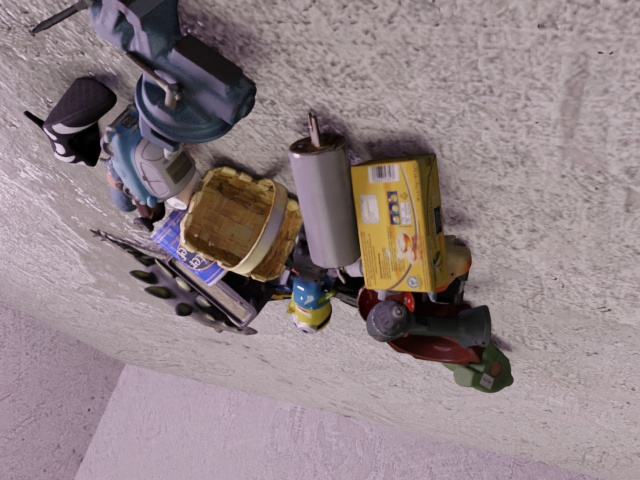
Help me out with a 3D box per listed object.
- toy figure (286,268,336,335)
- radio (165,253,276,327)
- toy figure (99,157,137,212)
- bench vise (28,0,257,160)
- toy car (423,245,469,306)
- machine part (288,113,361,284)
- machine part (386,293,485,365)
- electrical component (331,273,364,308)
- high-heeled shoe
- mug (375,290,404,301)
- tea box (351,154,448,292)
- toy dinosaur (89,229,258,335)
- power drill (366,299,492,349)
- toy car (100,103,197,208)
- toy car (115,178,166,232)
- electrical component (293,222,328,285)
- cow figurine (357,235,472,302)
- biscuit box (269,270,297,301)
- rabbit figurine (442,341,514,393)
[{"bbox_3d":[-0.012,0.118,1.087,0.089,0.082,0.180,-15,132,-23],"label":"toy figure"},{"bbox_3d":[-0.211,0.078,1.141,0.229,0.073,0.131,40,148,-6],"label":"radio"},{"bbox_3d":[-0.350,-0.105,0.954,0.064,0.058,0.154,14,151,-7],"label":"toy figure"},{"bbox_3d":[-0.187,-0.179,0.630,0.224,0.129,0.240,24,150,-7],"label":"bench vise"},{"bbox_3d":[0.218,0.064,0.932,0.074,0.056,0.201,5,154,12],"label":"toy car"},{"bbox_3d":[0.010,-0.051,0.721,0.079,0.079,0.242,4,122,27],"label":"machine part"},{"bbox_3d":[0.235,0.187,1.137,0.201,0.087,0.201,-1,148,33],"label":"machine part"},{"bbox_3d":[0.080,0.109,1.124,0.119,0.048,0.075,23,155,-8],"label":"electrical component"},{"bbox_3d":[-0.343,-0.160,0.814,0.249,0.086,0.145,4,155,37],"label":"high-heeled shoe"},{"bbox_3d":[0.115,0.039,0.898,0.081,0.109,0.107,18,142,15],"label":"mug"},{"bbox_3d":[0.105,-0.022,0.702,0.098,0.068,0.169,2,106,33],"label":"tea box"},{"bbox_3d":[-0.347,0.104,1.280,0.472,0.105,0.198,28,170,17],"label":"toy dinosaur"},{"bbox_3d":[0.184,0.145,0.925,0.207,0.086,0.232,0,165,-10],"label":"power drill"},{"bbox_3d":[-0.235,-0.117,0.785,0.103,0.109,0.161,22,150,23],"label":"toy car"},{"bbox_3d":[-0.295,-0.087,0.918,0.053,0.089,0.202,20,154,1],"label":"toy car"},{"bbox_3d":[-0.002,-0.003,0.867,0.058,0.115,0.134,14,157,4],"label":"electrical component"},{"bbox_3d":[0.128,0.013,0.802,0.195,0.127,0.085,12,157,17],"label":"cow figurine"},{"bbox_3d":[-0.109,0.098,1.206,0.062,0.059,0.203,34,151,-32],"label":"biscuit box"},{"bbox_3d":[0.360,0.281,1.255,0.159,0.121,0.170,22,174,-26],"label":"rabbit figurine"}]
